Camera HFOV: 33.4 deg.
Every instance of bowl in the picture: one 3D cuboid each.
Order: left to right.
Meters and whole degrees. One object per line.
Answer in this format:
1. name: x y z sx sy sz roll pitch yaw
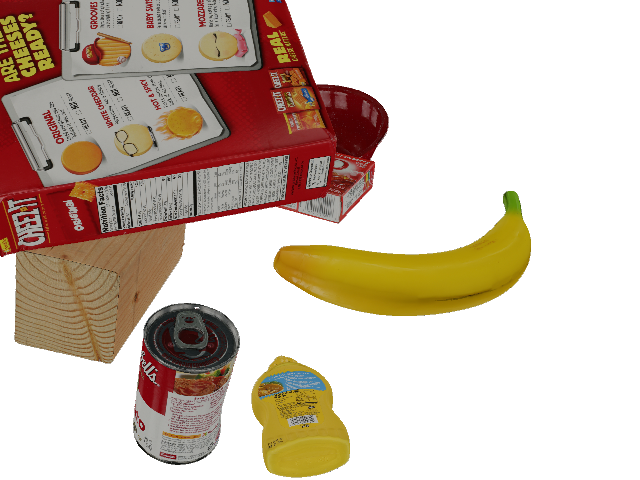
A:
1. bowl: -0.009 -0.097 1.105 0.162 0.055 0.162 -4 39 3

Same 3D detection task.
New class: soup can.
1. soup can: -0.099 0.105 0.776 0.068 0.102 0.068 8 38 -7

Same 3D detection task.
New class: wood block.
1. wood block: -0.192 0.013 0.969 0.090 0.091 0.206 12 26 5

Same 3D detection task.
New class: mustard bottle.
1. mustard bottle: -0.031 0.194 1.248 0.096 0.058 0.192 -8 29 -9

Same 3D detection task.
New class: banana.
1. banana: 0.066 0.016 0.660 0.197 0.037 0.070 -12 47 -34

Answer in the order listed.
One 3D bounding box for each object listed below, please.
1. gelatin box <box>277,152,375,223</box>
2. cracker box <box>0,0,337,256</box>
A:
1. gelatin box: -0.009 -0.052 0.898 0.089 0.030 0.073 16 32 20
2. cracker box: -0.114 -0.088 0.689 0.213 0.164 0.072 -11 -33 -12
